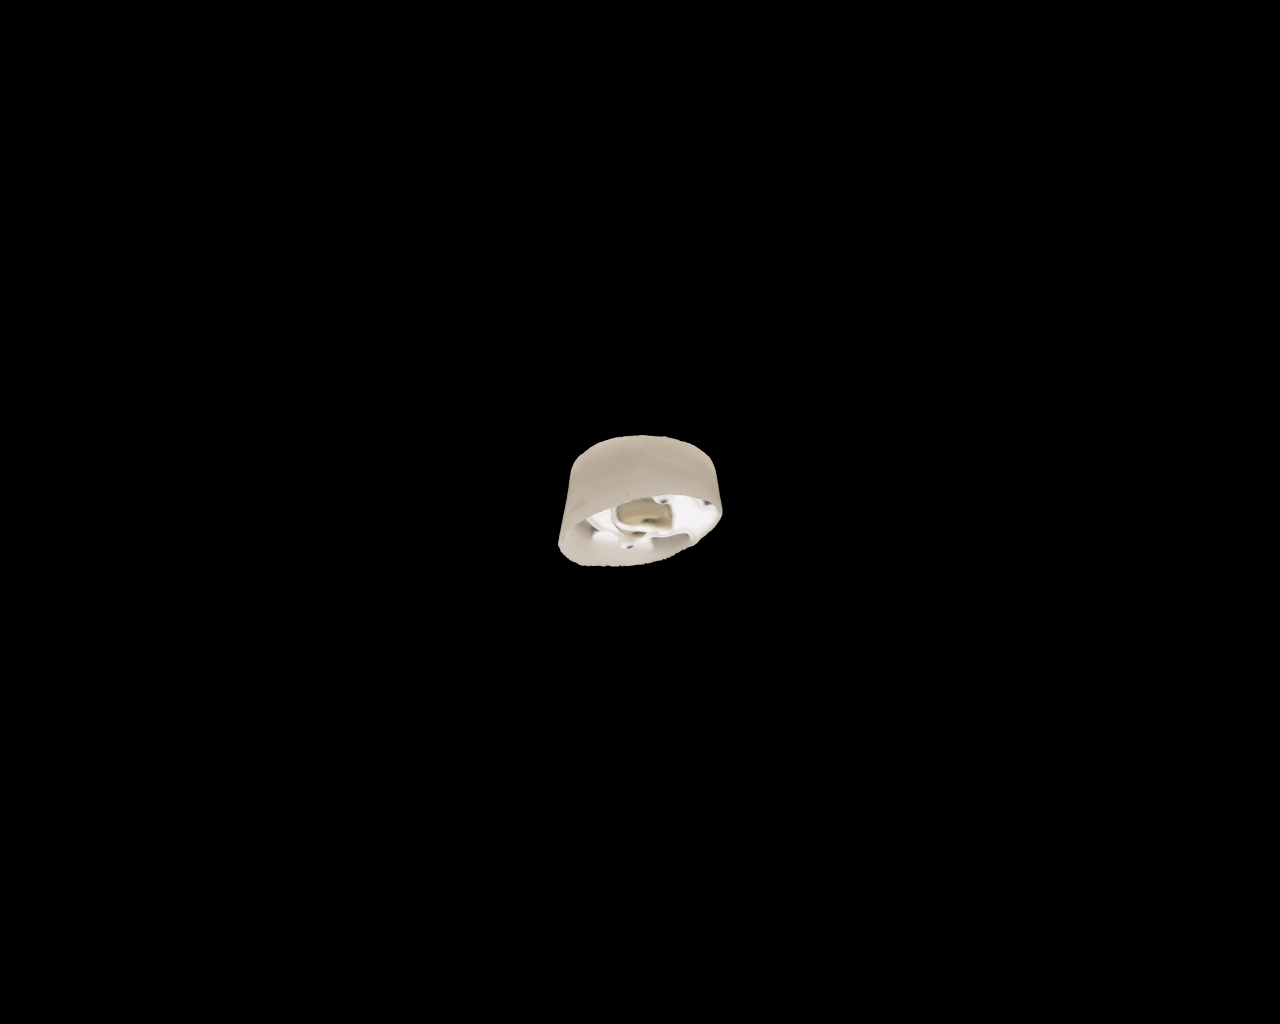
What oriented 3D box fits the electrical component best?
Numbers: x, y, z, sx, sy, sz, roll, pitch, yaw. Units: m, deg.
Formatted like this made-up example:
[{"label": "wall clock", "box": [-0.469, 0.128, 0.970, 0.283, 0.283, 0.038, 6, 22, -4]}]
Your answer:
[{"label": "electrical component", "box": [0.001, -0.003, 0.650, 0.099, 0.064, 0.099, 0, -30, 0]}]
